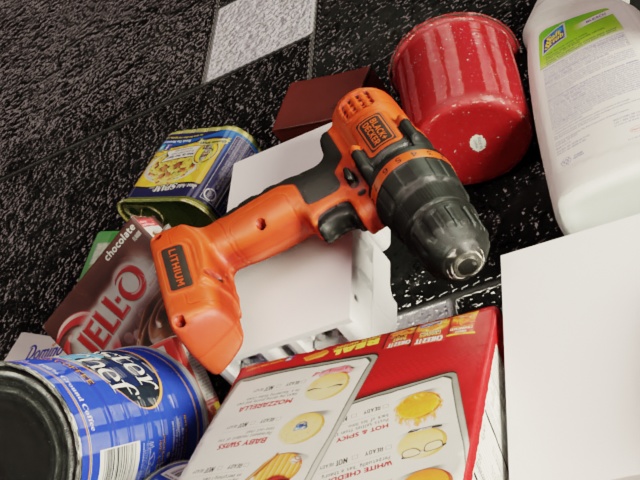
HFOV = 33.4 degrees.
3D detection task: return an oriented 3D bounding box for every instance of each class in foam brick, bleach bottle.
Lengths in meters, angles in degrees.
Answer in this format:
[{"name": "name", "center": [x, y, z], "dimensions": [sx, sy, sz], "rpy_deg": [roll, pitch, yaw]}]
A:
[{"name": "foam brick", "center": [0.013, -0.092, 0.820], "dimensions": [0.078, 0.051, 0.053], "rpy_deg": [-5, 51, 37]}, {"name": "bleach bottle", "center": [0.185, -0.104, 0.680], "dimensions": [0.103, 0.068, 0.250], "rpy_deg": [-22, 39, 23]}]

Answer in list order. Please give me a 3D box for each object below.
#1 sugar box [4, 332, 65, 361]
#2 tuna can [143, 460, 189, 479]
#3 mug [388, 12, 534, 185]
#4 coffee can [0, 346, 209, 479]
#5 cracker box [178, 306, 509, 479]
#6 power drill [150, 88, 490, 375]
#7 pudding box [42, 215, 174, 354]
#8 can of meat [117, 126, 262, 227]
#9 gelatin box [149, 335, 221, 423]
[{"name": "sugar box", "center": [-0.229, 0.154, 0.790], "dimensions": [0.094, 0.048, 0.176], "rpy_deg": [2, 51, 41]}, {"name": "tuna can", "center": [-0.075, 0.172, 0.609], "dimensions": [0.034, 0.086, 0.086], "rpy_deg": [12, 61, 43]}, {"name": "mug", "center": [0.089, -0.086, 0.726], "dimensions": [0.117, 0.093, 0.081], "rpy_deg": [-37, 40, 31]}, {"name": "coffee can", "center": [-0.143, 0.117, 0.627], "dimensions": [0.103, 0.140, 0.103], "rpy_deg": [-1, 88, 23]}, {"name": "cracker box", "center": [0.011, 0.129, 0.527], "dimensions": [0.164, 0.072, 0.213], "rpy_deg": [-16, 21, 22]}, {"name": "power drill", "center": [-0.004, 0.001, 0.640], "dimensions": [0.187, 0.057, 0.184], "rpy_deg": [-31, 36, 4]}, {"name": "pudding box", "center": [-0.128, 0.052, 0.751], "dimensions": [0.090, 0.039, 0.113], "rpy_deg": [44, 103, 11]}, {"name": "can of meat", "center": [-0.102, -0.044, 0.866], "dimensions": [0.102, 0.057, 0.084], "rpy_deg": [0, 51, 39]}, {"name": "gelatin box", "center": [-0.114, 0.111, 0.714], "dimensions": [0.089, 0.073, 0.030], "rpy_deg": [-25, -4, 21]}]
